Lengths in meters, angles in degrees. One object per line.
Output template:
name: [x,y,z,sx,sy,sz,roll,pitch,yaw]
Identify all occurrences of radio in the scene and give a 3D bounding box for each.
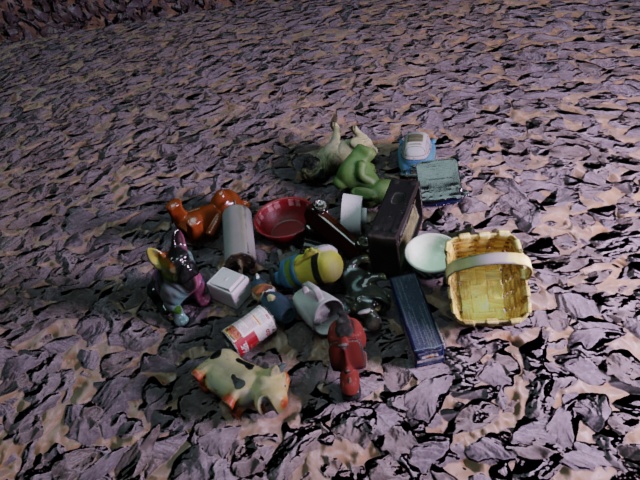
radio: [0.180,-0.033,1.252,0.073,0.130,0.230,6,44,22]

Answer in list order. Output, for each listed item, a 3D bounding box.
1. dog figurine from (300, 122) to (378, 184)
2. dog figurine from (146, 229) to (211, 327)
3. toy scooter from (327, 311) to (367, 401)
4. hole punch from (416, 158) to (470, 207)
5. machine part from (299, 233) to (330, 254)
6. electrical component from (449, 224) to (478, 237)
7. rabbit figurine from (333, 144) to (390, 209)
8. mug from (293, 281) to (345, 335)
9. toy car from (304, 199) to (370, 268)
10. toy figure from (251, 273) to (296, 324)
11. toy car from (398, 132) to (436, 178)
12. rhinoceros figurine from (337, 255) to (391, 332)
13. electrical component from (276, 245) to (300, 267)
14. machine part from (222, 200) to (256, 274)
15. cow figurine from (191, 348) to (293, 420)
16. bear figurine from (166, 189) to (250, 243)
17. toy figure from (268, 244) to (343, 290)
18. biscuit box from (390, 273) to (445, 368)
dog figurine: [0.053,-0.222,1.531,0.173,0.121,0.190,15,62,31]
dog figurine: [-0.330,0.070,1.193,0.192,0.218,0.108,29,52,35]
toy scooter: [0.050,0.200,1.024,0.075,0.135,0.184,-9,41,6]
hole punch: [0.305,-0.139,1.389,0.142,0.092,0.116,-4,73,5]
machine part: [-0.003,-0.004,1.325,0.084,0.039,0.139,11,44,9]
electrical component: [0.337,0.010,1.239,0.078,0.045,0.102,-24,31,30]
rabbit figurine: [0.130,-0.149,1.409,0.170,0.121,0.159,34,61,21]
mug: [-0.015,0.135,1.138,0.081,0.109,0.107,-37,34,-21]
toy car: [0.043,-0.014,1.259,0.202,0.089,0.053,40,45,18]
toy figure: [-0.112,0.128,1.191,0.058,0.064,0.155,-20,36,-31]
toy car: [0.264,-0.245,1.490,0.109,0.102,0.162,2,42,16]
rhinoceros figurine: [0.092,0.113,1.155,0.112,0.073,0.190,-18,42,-9]
electrical component: [-0.073,0.050,1.300,0.063,0.021,0.094,-17,43,-6]
machine part: [-0.202,-0.004,1.332,0.079,0.079,0.243,-12,50,-1]
cow figurine: [-0.139,0.272,1.031,0.195,0.085,0.127,23,59,34]
bear figurine: [-0.288,-0.083,1.423,0.120,0.131,0.196,38,66,24]
toy figure: [-0.029,0.069,1.201,0.180,0.089,0.082,-24,-1,29]
biscuit box: [0.195,0.157,1.093,0.063,0.059,0.203,-12,42,1]
